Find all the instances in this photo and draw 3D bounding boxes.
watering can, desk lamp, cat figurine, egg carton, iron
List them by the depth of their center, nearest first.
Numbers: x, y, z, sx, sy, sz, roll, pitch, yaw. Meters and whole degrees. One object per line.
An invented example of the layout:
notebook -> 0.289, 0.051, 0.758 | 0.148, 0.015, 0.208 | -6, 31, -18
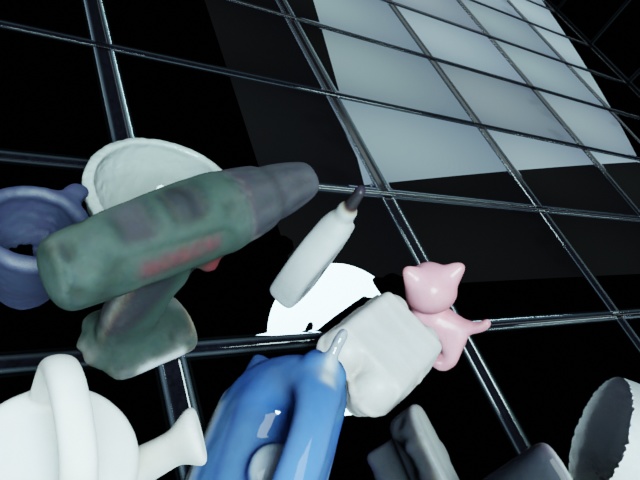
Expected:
watering can -> -0.159, 0.140, 0.356 | 0.173, 0.194, 0.100 | -23, 65, -46
iron -> -0.034, 0.189, 0.438 | 0.119, 0.141, 0.258 | 28, 40, -9
desk lamp -> 0.316, 0.255, 0.564 | 0.203, 0.213, 0.118 | 34, 39, -2
egg carton -> 0.065, 0.124, 0.630 | 0.107, 0.069, 0.151 | 46, 40, 12
cat figurine -> 0.145, 0.079, 0.693 | 0.128, 0.117, 0.067 | 38, 39, 3

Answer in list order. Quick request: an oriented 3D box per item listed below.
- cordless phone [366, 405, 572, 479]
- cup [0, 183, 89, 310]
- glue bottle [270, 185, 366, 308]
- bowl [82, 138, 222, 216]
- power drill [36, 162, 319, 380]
cordless phone -> 0.136, 0.202, 0.512 | 0.094, 0.185, 0.147 | -3, 52, -37
cup -> -0.249, 0.007, 0.504 | 0.092, 0.095, 0.118 | 30, 39, -6
glue bottle -> 0.006, 0.002, 0.628 | 0.037, 0.173, 0.078 | 41, 39, 7
bowl -> -0.170, -0.027, 0.610 | 0.168, 0.074, 0.167 | 20, 42, -18
power drill -> -0.123, 0.024, 0.486 | 0.230, 0.208, 0.075 | -20, 63, -45
